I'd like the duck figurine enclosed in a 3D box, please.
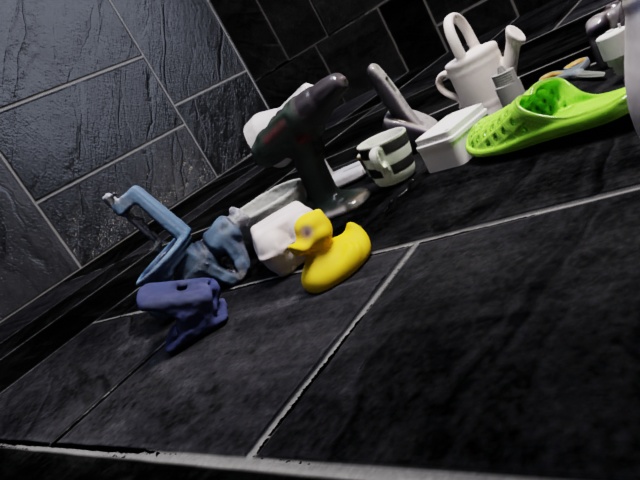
[{"bbox_3d":[0.006,0.002,0.695,0.105,0.086,0.077,-37,16,-26],"label":"duck figurine"}]

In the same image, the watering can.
[{"bbox_3d":[0.286,-0.324,1.037,0.172,0.194,0.101,-24,16,21],"label":"watering can"}]

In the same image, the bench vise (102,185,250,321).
[{"bbox_3d":[-0.224,-0.008,0.907,0.208,0.220,0.121,-35,16,-19],"label":"bench vise"}]

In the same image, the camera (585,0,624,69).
[{"bbox_3d":[0.476,-0.329,0.874,0.142,0.101,0.137,-16,20,43],"label":"camera"}]

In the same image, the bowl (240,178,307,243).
[{"bbox_3d":[-0.087,-0.041,1.044,0.167,0.075,0.167,-28,15,8],"label":"bowl"}]

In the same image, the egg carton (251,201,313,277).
[{"bbox_3d":[-0.047,-0.004,0.853,0.107,0.069,0.150,-31,15,-5],"label":"egg carton"}]

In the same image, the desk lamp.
[{"bbox_3d":[-0.027,-0.198,1.178,0.202,0.214,0.118,-22,17,28],"label":"desk lamp"}]

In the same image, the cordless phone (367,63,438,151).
[{"bbox_3d":[0.155,-0.267,1.116,0.094,0.185,0.147,-25,16,19],"label":"cordless phone"}]

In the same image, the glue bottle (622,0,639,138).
[{"bbox_3d":[0.308,-0.172,0.525,0.078,0.173,0.037,-32,15,-6],"label":"glue bottle"}]

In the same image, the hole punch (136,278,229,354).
[{"bbox_3d":[-0.186,0.084,0.782,0.101,0.091,0.108,-31,15,-5],"label":"hole punch"}]

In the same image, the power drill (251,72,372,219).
[{"bbox_3d":[-0.003,-0.143,0.957,0.229,0.208,0.076,-18,19,38],"label":"power drill"}]
